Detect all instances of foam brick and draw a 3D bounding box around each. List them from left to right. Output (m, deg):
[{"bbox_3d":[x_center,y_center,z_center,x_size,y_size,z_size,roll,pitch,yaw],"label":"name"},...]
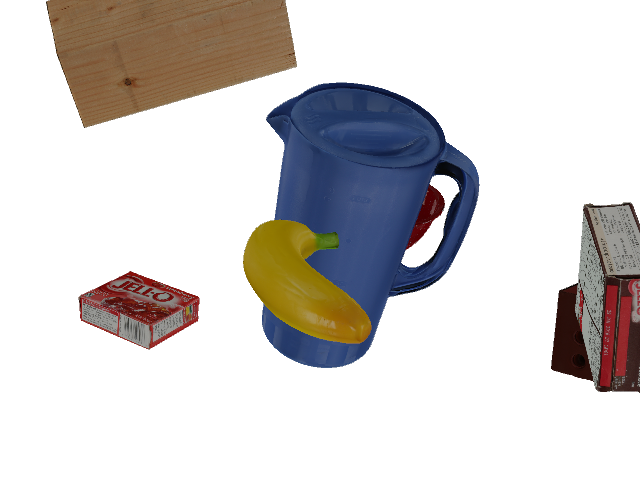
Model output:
[{"bbox_3d":[0.244,0.082,0.959,0.053,0.078,0.051,12,17,37],"label":"foam brick"}]

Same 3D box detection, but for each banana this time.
[{"bbox_3d":[-0.014,0.018,0.671,0.069,0.037,0.198,-4,18,-3],"label":"banana"}]

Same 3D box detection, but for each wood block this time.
[{"bbox_3d":[-0.136,-0.190,0.988,0.206,0.091,0.090,-17,47,-6],"label":"wood block"}]

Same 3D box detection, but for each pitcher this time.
[{"bbox_3d":[0.028,-0.004,0.944,0.144,0.243,0.149,-14,44,-32],"label":"pitcher"}]

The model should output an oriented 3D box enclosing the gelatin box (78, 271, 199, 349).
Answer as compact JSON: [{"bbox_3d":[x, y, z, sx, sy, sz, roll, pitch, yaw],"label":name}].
[{"bbox_3d":[-0.171,0.064,1.008,0.089,0.030,0.073,19,27,28],"label":"gelatin box"}]

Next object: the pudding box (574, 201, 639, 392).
[{"bbox_3d":[0.202,0.037,0.730,0.039,0.090,0.113,0,27,4],"label":"pudding box"}]

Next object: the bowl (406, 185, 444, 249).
[{"bbox_3d":[0.050,-0.024,1.149,0.162,0.055,0.162,3,26,-2],"label":"bowl"}]
